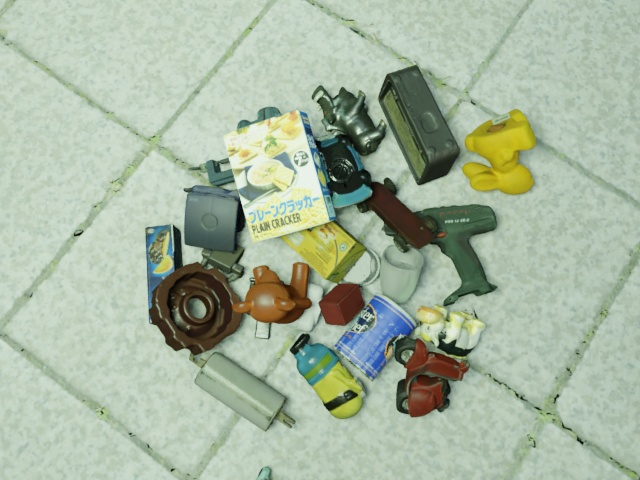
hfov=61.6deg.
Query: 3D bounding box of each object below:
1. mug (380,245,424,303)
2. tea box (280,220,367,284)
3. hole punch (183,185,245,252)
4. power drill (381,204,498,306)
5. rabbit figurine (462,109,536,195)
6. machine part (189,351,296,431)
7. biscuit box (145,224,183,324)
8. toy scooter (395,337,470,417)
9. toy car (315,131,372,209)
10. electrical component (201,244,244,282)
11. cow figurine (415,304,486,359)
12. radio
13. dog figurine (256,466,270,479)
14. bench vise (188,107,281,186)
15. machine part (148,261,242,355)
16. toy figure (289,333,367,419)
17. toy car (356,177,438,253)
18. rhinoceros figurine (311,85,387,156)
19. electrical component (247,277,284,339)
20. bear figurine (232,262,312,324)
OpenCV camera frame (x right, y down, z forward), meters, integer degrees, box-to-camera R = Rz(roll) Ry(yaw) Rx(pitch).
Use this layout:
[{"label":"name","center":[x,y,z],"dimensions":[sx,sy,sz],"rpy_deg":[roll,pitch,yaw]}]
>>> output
[{"label":"mug","center":[0.153,0.068,1.085],"dimensions":[0.081,0.107,0.110],"rpy_deg":[-7,36,-20]},{"label":"tea box","center":[-0.002,-0.003,1.080],"dimensions":[0.170,0.068,0.098],"rpy_deg":[44,99,26]},{"label":"hole punch","center":[-0.215,-0.043,1.084],"dimensions":[0.142,0.115,0.092],"rpy_deg":[9,41,5]},{"label":"power drill","center":[0.261,0.029,1.109],"dimensions":[0.232,0.086,0.207],"rpy_deg":[-15,70,4]},{"label":"rabbit figurine","center":[0.384,-0.160,1.124],"dimensions":[0.162,0.122,0.173],"rpy_deg":[-28,119,13]},{"label":"machine part","center":[-0.154,0.292,1.041],"dimensions":[0.243,0.079,0.079],"rpy_deg":[31,79,6]},{"label":"biscuit box","center":[-0.316,0.072,1.098],"dimensions":[0.059,0.062,0.202],"rpy_deg":[-7,77,-1]},{"label":"toy scooter","center":[0.210,0.263,1.011],"dimensions":[0.135,0.075,0.183],"rpy_deg":[2,119,12]},{"label":"toy car","center":[0.033,-0.133,1.104],"dimensions":[0.109,0.103,0.161],"rpy_deg":[-21,78,-12]},{"label":"electrical component","center":[-0.202,0.041,1.118],"dimensions":[0.102,0.045,0.078],"rpy_deg":[21,49,2]},{"label":"cow figurine","center":[0.240,0.179,1.043],"dimensions":[0.167,0.068,0.098],"rpy_deg":[16,97,-33]},{"label":"radio","center":[0.206,-0.244,1.140],"dimensions":[0.073,0.131,0.229],"rpy_deg":[-22,78,-7]},{"label":"dog figurine","center":[-0.041,0.526,0.975],"dimensions":[0.219,0.108,0.191],"rpy_deg":[29,78,4]},{"label":"bench vise","center":[-0.144,-0.158,1.130],"dimensions":[0.241,0.129,0.223],"rpy_deg":[-13,87,17]},{"label":"machine part","center":[-0.241,0.132,1.040],"dimensions":[0.179,0.056,0.179],"rpy_deg":[19,58,-32]},{"label":"toy figure","center":[0.012,0.265,1.048],"dimensions":[0.180,0.082,0.089],"rpy_deg":[44,98,1]},{"label":"toy car","center":[0.154,-0.049,1.090],"dimensions":[0.089,0.053,0.202],"rpy_deg":[-33,54,-12]},{"label":"rhinoceros figurine","center":[0.062,-0.267,1.180],"dimensions":[0.112,0.073,0.190],"rpy_deg":[-42,82,2]},{"label":"electrical component","center":[-0.115,0.139,1.092],"dimensions":[0.075,0.047,0.119],"rpy_deg":[9,75,2]},{"label":"bear figurine","center":[-0.086,0.091,0.974],"dimensions":[0.120,0.195,0.132],"rpy_deg":[-6,73,9]}]
